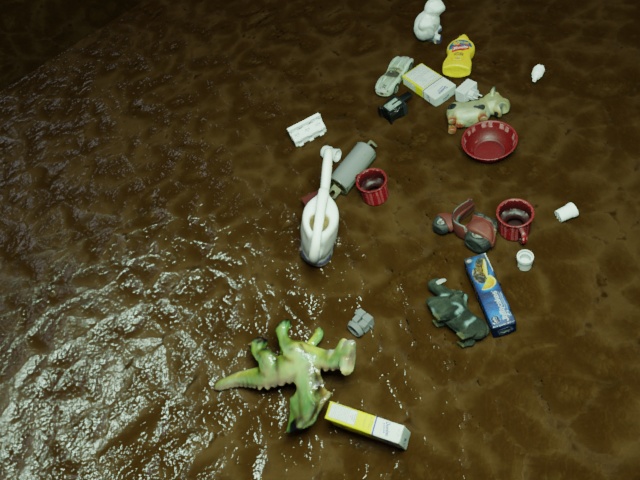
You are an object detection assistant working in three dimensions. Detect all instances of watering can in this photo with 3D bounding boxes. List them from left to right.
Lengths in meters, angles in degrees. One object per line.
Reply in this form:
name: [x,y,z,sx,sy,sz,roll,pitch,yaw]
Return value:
watering can: [0.004,-0.074,1.466,0.104,0.356,0.219,8,-35,0]

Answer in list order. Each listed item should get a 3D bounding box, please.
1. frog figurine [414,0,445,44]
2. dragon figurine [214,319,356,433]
frog figurine: [0.401,-0.822,1.902,0.123,0.140,0.156,13,-29,27]
dragon figurine: [-0.080,0.341,1.241,0.408,0.248,0.120,-37,-49,11]
